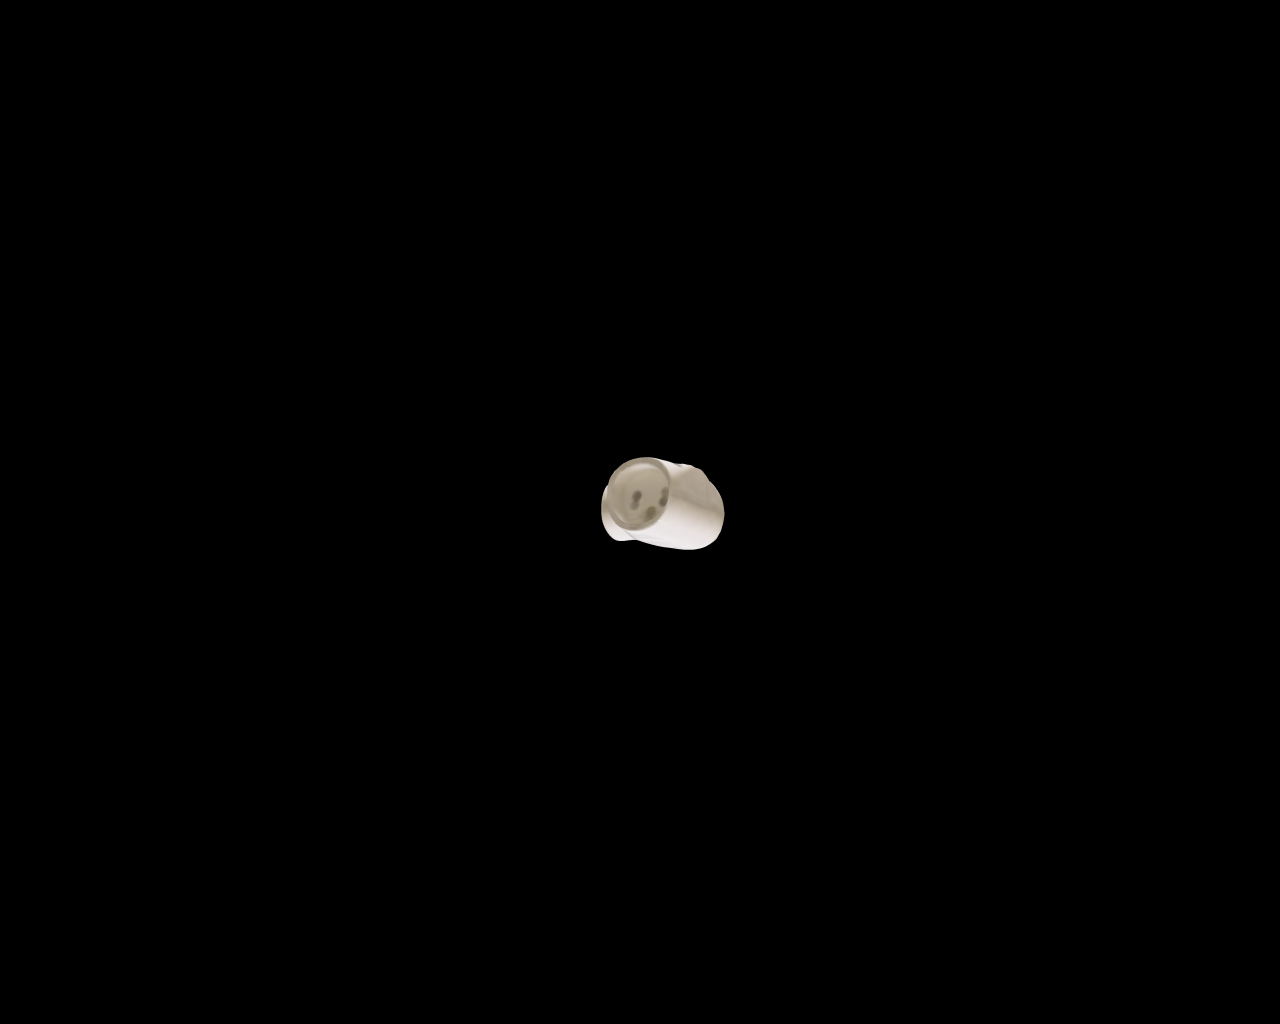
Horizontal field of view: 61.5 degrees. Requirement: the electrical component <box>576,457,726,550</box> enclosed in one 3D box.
[{"bbox_3d":[0.001,-0.003,0.650,0.079,0.044,0.077,-6,-13,27],"label":"electrical component"}]
